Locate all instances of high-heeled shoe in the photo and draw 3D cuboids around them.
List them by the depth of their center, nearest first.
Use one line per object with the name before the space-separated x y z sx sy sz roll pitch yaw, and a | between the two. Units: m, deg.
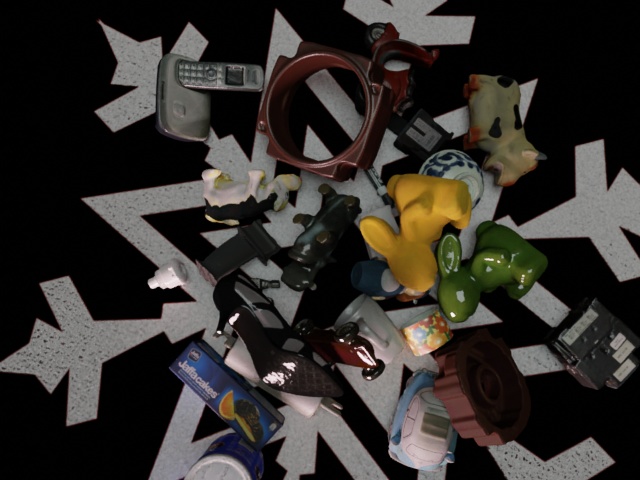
high-heeled shoe | -0.064 0.147 0.850 0.248 0.145 0.086 33 117 -10

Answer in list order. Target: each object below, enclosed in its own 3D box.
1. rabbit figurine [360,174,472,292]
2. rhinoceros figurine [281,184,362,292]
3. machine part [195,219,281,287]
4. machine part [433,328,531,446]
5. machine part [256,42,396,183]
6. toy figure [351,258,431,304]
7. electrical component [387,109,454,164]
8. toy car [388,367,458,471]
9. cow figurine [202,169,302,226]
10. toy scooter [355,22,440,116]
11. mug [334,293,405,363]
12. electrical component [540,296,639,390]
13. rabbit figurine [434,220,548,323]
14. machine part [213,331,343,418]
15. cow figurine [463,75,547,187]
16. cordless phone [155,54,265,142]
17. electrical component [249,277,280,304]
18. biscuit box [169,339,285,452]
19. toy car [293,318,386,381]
rabbit figurine | 0.143 -0.011 0.818 0.163 0.122 0.173 9 91 11
rhinoceros figurine | -0.002 -0.003 0.896 0.073 0.112 0.190 27 71 20
machine part | -0.140 0.025 0.913 0.139 0.039 0.084 -32 75 -18
machine part | 0.255 0.229 0.842 0.179 0.056 0.179 19 56 -31
machine part | 0.007 -0.210 0.891 0.201 0.087 0.201 23 99 19
toy figure | 0.125 0.071 0.882 0.154 0.058 0.064 12 111 -25
electrical component | 0.165 -0.190 0.944 0.119 0.048 0.075 43 85 4
toy car | 0.176 0.292 0.855 0.109 0.103 0.161 18 85 2
cow figurine | -0.115 -0.073 0.922 0.167 0.068 0.098 1 89 4
toy scooter | 0.136 -0.294 0.943 0.135 0.075 0.184 9 80 7
mug | 0.089 0.150 0.876 0.107 0.109 0.081 42 85 -6
electrical component | 0.455 0.178 0.888 0.115 0.058 0.134 -43 84 -2
rabbit figurine | 0.255 0.053 0.874 0.170 0.121 0.159 -39 77 -7
machine part | -0.068 0.214 0.881 0.243 0.079 0.079 30 84 5
cow figurine | 0.315 -0.187 0.926 0.127 0.085 0.195 -1 82 7
cordless phone | -0.189 -0.244 0.940 0.184 0.088 0.146 0 83 -3
electrical component | -0.122 0.101 0.911 0.102 0.045 0.078 6 84 1
biscuit box | -0.152 0.252 0.885 0.203 0.059 0.063 42 85 6
toy car | 0.029 0.163 0.832 0.053 0.202 0.089 -39 103 -28
